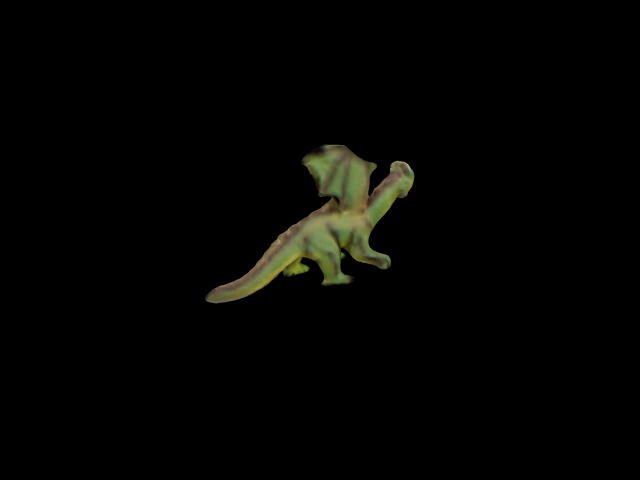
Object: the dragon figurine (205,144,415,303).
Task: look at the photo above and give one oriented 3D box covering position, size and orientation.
[{"bbox_3d":[0.003,-0.043,0.850,0.413,0.238,0.124,-15,29,-29],"label":"dragon figurine"}]
